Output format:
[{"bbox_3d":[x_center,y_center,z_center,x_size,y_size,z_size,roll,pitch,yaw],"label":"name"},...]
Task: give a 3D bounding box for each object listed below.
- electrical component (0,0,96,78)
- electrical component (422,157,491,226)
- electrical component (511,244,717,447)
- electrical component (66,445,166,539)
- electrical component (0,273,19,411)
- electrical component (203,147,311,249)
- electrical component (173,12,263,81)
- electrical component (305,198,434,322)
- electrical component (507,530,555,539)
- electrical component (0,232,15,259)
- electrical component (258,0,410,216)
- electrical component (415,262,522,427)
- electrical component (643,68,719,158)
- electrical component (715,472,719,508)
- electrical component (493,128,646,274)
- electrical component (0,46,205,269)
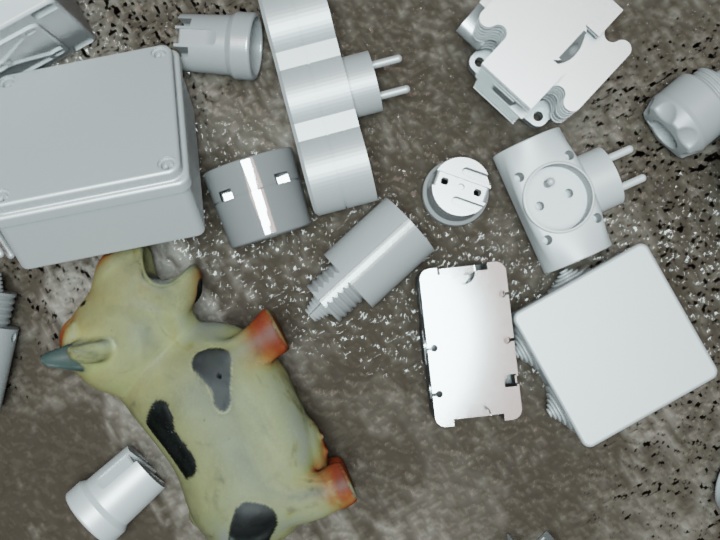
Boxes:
[{"bbox_3d":[-0.219,-0.139,0.612,0.109,0.109,0.056,-29,91,-1],"label":"electrical component"},{"bbox_3d":[0.058,-0.047,0.640,0.040,0.046,0.040,0,88,0],"label":"electrical component"},{"bbox_3d":[0.146,0.043,0.637,0.100,0.048,0.099,-29,89,-1],"label":"electrical component"},{"bbox_3d":[-0.144,0.132,0.639,0.046,0.040,0.040,-42,89,-7],"label":"electrical component"},{"bbox_3d":[-0.227,0.040,0.639,0.043,0.043,0.081,12,89,0],"label":"electrical component"},{"bbox_3d":[-0.059,-0.042,0.637,0.055,0.055,0.047,-18,92,-1],"label":"electrical component"},{"bbox_3d":[-0.085,-0.135,0.647,0.046,0.040,0.040,5,89,6],"label":"electrical component"},{"bbox_3d":[0.000,0.000,0.641,0.081,0.043,0.043,-43,89,-1],"label":"electrical component"},{"bbox_3d":[0.098,0.199,0.637,0.064,0.042,0.081,45,89,-1],"label":"electrical component"},{"bbox_3d":[-0.224,-0.038,0.621,0.047,0.083,0.075,-34,89,-1],"label":"electrical component"},{"bbox_3d":[-0.008,-0.108,0.639,0.074,0.052,0.138,-15,89,0],"label":"electrical component"},{"bbox_3d":[0.062,0.043,0.633,0.050,0.055,0.089,-6,88,0],"label":"electrical component"},{"bbox_3d":[0.206,-0.100,0.644,0.062,0.043,0.043,-39,89,-2],"label":"electrical component"},{"bbox_3d":[0.248,0.131,0.631,0.057,0.058,0.078,29,89,-2],"label":"electrical component"},{"bbox_3d":[0.131,-0.048,0.642,0.079,0.044,0.077,-24,89,-1],"label":"electrical component"},{"bbox_3d":[-0.149,-0.065,0.612,0.109,0.056,0.108,-11,53,0],"label":"electrical component"}]
